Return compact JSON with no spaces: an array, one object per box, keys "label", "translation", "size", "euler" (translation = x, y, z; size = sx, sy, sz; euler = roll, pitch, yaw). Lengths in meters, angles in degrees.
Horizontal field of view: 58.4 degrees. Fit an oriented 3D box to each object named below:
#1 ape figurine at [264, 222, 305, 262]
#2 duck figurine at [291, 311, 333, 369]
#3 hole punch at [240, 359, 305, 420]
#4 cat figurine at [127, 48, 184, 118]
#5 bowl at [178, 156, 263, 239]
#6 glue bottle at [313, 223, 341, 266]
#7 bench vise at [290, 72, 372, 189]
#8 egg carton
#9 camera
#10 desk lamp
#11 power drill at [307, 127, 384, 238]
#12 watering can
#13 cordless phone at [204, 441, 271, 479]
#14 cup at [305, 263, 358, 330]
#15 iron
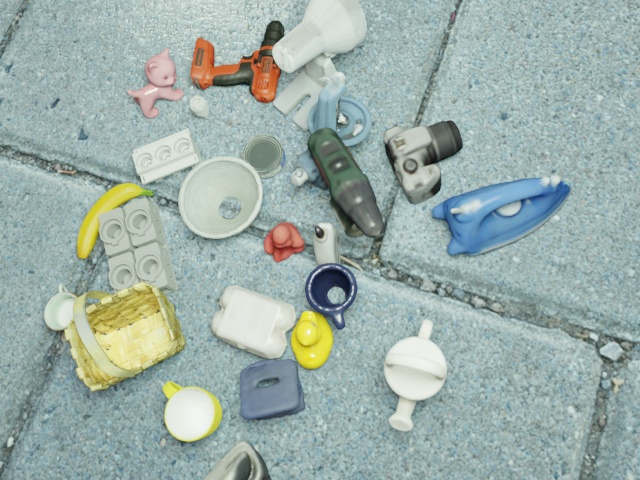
[{"label":"ape figurine","translation":[-0.068,-0.002,1.069],"size":[0.077,0.092,0.076],"euler":[12,76,12]},{"label":"duck figurine","translation":[-0.019,0.175,1.015],"size":[0.077,0.086,0.104],"euler":[-1,74,8]},{"label":"hole punch","translation":[-0.088,0.259,0.999],"size":[0.108,0.091,0.101],"euler":[-14,73,4]},{"label":"cat figurine","translation":[-0.343,-0.332,1.190],"size":[0.128,0.118,0.067],"euler":[-39,72,-3]},{"label":"bowl","translation":[-0.184,-0.074,1.116],"size":[0.167,0.075,0.167],"euler":[-2,74,8]},{"label":"glue bottle","translation":[0.009,0.004,1.013],"size":[0.037,0.173,0.078],"euler":[2,75,9]},{"label":"bench vise","translation":[0.023,-0.193,1.043],"size":[0.121,0.220,0.207],"euler":[16,77,13]},{"label":"egg carton","translation":[-0.122,0.150,1.046],"size":[0.150,0.069,0.107],"euler":[17,77,13]},{"label":"camera","translation":[0.200,-0.163,1.070],"size":[0.137,0.101,0.143],"euler":[-22,72,2]},{"label":"desk lamp","translation":[-0.007,-0.348,1.094],"size":[0.117,0.214,0.203],"euler":[40,83,17]},{"label":"power drill","translation":[0.055,-0.080,1.012],"size":[0.075,0.208,0.229],"euler":[-29,72,0]},{"label":"watering can","translation":[0.153,0.215,0.921],"size":[0.101,0.194,0.173],"euler":[-7,73,7]},{"label":"cordless phone","translation":[-0.160,0.404,0.919],"size":[0.094,0.185,0.148],"euler":[39,83,17]},{"label":"cup","translation":[0.028,0.107,1.023],"size":[0.091,0.095,0.117],"euler":[-17,72,4]},{"label":"iron","translation":[0.333,-0.068,1.002],"size":[0.258,0.141,0.118],"euler":[-21,72,2]}]
